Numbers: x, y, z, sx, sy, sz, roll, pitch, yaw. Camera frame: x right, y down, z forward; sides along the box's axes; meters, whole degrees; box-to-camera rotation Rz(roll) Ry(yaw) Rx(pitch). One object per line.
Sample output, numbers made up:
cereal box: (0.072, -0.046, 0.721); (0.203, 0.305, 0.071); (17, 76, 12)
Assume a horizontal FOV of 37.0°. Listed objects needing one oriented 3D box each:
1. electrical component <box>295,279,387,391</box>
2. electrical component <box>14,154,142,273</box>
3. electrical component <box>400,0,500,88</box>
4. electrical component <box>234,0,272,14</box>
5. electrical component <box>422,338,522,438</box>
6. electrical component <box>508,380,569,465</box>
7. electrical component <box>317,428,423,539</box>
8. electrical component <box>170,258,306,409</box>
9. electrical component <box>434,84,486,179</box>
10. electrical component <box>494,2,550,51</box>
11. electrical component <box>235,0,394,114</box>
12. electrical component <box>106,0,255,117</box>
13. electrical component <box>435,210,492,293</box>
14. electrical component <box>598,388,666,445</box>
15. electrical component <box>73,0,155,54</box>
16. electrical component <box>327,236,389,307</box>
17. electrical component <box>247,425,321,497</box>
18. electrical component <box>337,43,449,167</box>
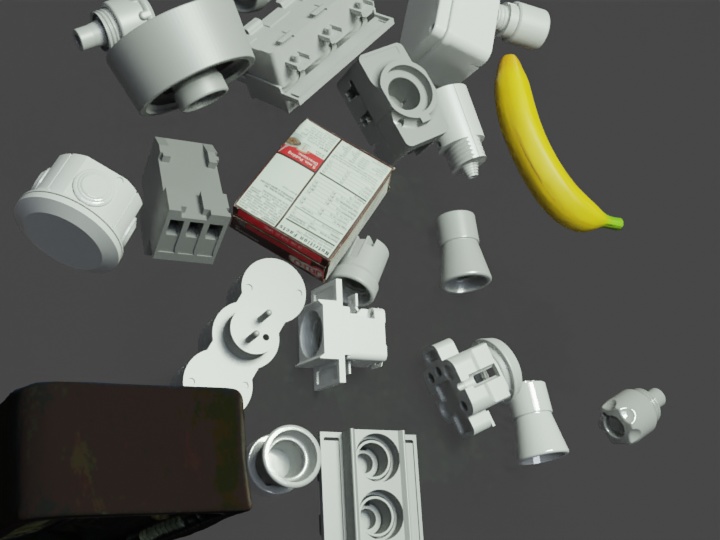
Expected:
electrical component: (-0.014, 0.052, 0.839); (0.064, 0.042, 0.081); (6, 73, -29)
electrical component: (-0.199, -0.039, 0.763); (0.080, 0.080, 0.051); (32, 55, -12)
electrical component: (0.081, -0.230, 0.975); (0.057, 0.078, 0.113); (22, 63, -21)
electrical component: (-0.089, -0.253, 0.912); (0.078, 0.058, 0.057); (47, 55, -3)
electrical component: (0.093, 0.089, 0.872); (0.057, 0.058, 0.078); (-21, 81, -28)
electrical component: (0.144, 0.125, 0.894); (0.044, 0.044, 0.065); (-1, 67, -27)
electrical component: (0.003, 0.183, 0.787); (0.079, 0.063, 0.121); (6, 69, -25)
electrical component: (-0.084, 0.048, 0.789); (0.052, 0.074, 0.138); (35, 60, -11)
electrical component: (0.087, -0.119, 0.956); (0.043, 0.043, 0.081); (-12, 77, -29)
electrical component: (0.145, -0.238, 1.032); (0.078, 0.040, 0.040); (11, 67, -23)
electrical component: (-0.042, -0.195, 0.894); (0.079, 0.063, 0.121); (27, 59, 33)
electrical component: (-0.132, -0.156, 0.827); (0.108, 0.108, 0.060); (-27, 91, -32)
electrical component: (0.086, -0.018, 0.919); (0.044, 0.044, 0.065); (4, 65, -25)
electrical component: (0.242, 0.124, 0.941); (0.062, 0.043, 0.043); (-25, 83, -33)
electrical component: (-0.193, -0.189, 0.844); (0.062, 0.048, 0.048); (-26, 84, -25)
electrical component: (0.000, 0.000, 0.870); (0.040, 0.040, 0.046); (33, 55, -12)
electrical component: (-0.059, 0.139, 0.778); (0.045, 0.055, 0.045); (9, 67, -23)
electrical component: (0.030, -0.144, 0.929); (0.050, 0.056, 0.089); (-26, 84, -31)
